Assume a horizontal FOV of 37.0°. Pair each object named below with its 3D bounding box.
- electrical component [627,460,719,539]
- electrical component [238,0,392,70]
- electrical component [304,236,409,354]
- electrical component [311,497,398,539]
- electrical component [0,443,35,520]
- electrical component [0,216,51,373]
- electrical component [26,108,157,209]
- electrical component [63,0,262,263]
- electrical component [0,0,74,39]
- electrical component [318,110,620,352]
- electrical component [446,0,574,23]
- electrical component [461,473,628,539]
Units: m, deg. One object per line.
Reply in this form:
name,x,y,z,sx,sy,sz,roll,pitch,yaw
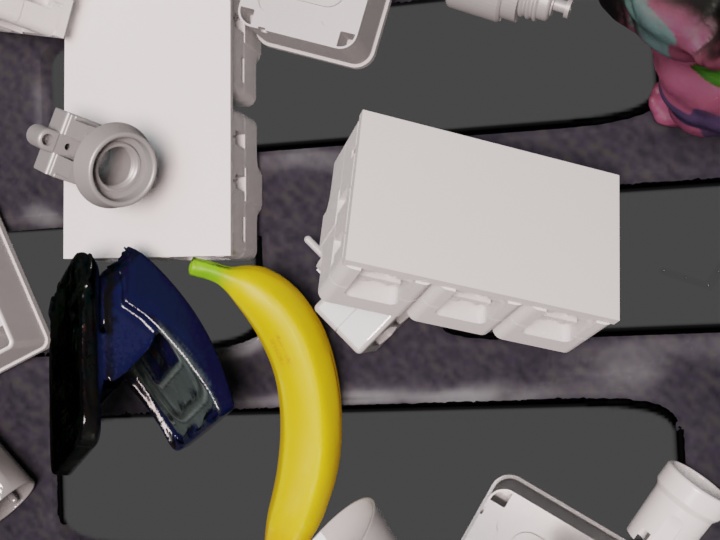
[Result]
electrical component,0.177,0.136,0.601,0.040,0.040,0.046,35,101,12
electrical component,-0.017,-0.185,0.647,0.078,0.057,0.113,17,91,13
electrical component,0.000,0.000,0.641,0.076,0.047,0.065,45,97,11
electrical component,-0.014,0.185,0.613,0.099,0.099,0.064,-38,87,9
electrical component,-0.264,0.137,0.696,0.077,0.044,0.079,45,97,11
electrical component,-0.273,0.023,0.696,0.109,0.056,0.108,-27,82,10
electrical component,-0.145,-0.062,0.602,0.055,0.066,0.048,24,94,46
electrical component,-0.120,-0.099,0.665,0.105,0.060,0.186,-1,88,13
electrical component,-0.235,-0.198,0.659,0.150,0.062,0.089,16,92,43
electrical component,0.059,-0.017,0.585,0.150,0.061,0.089,12,64,-13
electrical component,0.087,-0.165,0.632,0.078,0.040,0.040,21,92,12
electrical component,0.110,0.175,0.604,0.113,0.057,0.078,29,94,12
